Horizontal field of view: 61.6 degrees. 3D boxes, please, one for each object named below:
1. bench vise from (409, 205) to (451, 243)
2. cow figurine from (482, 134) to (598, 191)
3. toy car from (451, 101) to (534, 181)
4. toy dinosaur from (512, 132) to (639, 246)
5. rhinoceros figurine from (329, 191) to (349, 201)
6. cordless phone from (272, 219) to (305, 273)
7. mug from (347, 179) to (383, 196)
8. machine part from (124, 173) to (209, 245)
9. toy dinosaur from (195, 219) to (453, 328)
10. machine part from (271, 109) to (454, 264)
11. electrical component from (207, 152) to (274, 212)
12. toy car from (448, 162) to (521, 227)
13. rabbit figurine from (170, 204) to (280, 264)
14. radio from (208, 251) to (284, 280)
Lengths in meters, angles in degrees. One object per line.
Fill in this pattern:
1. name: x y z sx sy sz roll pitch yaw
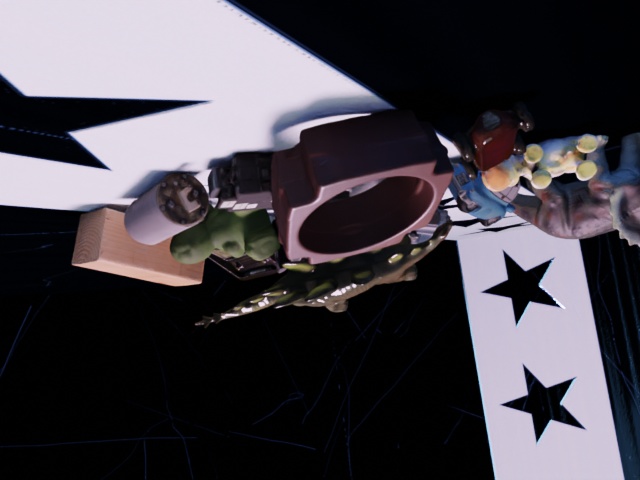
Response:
1. bench vise: 0.181 -0.036 1.220 0.224 0.129 0.240 -6 170 12
2. cow figurine: 0.326 -0.119 0.826 0.167 0.068 0.098 -11 -166 5
3. toy car: 0.222 -0.127 0.696 0.089 0.053 0.202 -31 169 15
4. toy dinosaur: 0.447 -0.065 0.922 0.131 0.192 0.405 -2 171 -31
5. rhinoceros figurine: 0.016 -0.055 0.890 0.190 0.112 0.073 10 -178 -33
6. cordless phone: -0.002 -0.004 1.018 0.184 0.088 0.146 -12 170 -9
7. mug: 0.086 -0.090 0.809 0.109 0.081 0.107 20 156 -7
8. machine part: -0.231 -0.043 0.794 0.079 0.079 0.243 -4 174 -34
9. toy dinosaur: 0.008 0.067 0.926 0.472 0.105 0.198 -26 164 20
10. machine part: 0.044 -0.060 0.654 0.201 0.087 0.200 -15 155 -11
11. electrical component: -0.084 -0.078 0.737 0.134 0.058 0.115 -6 171 -21
12. toy car: 0.282 -0.096 0.914 0.103 0.109 0.161 -36 150 25
13. rabbit figurine: -0.175 -0.021 0.908 0.170 0.121 0.159 -21 -161 -14
14. radio: -0.164 0.023 1.235 0.131 0.073 0.230 40 152 -22
